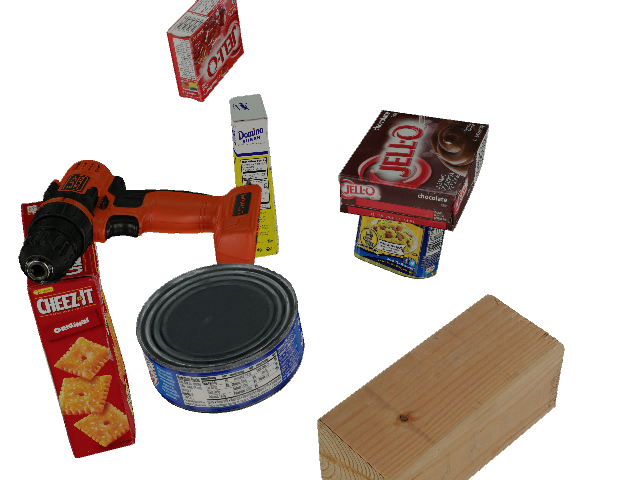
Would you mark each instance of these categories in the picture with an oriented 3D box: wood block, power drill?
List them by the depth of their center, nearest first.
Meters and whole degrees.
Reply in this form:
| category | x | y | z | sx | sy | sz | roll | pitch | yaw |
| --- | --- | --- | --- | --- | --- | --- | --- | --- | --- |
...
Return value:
| category | x | y | z | sx | sy | sz | roll | pitch | yaw |
| --- | --- | --- | --- | --- | --- | --- | --- | --- | --- |
| power drill | -0.146 | -0.011 | 0.901 | 0.187 | 0.057 | 0.184 | 7 | 28 | -1 |
| wood block | 0.104 | 0.148 | 0.916 | 0.205 | 0.090 | 0.091 | -32 | 50 | -27 |

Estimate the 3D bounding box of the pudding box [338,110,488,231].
| category | x | y | z | sx | sy | sz | roll | pitch | yaw |
| --- | --- | --- | --- | --- | --- | --- | --- | --- | --- |
| pudding box | 0.073 | -0.056 | 0.820 | 0.090 | 0.039 | 0.113 | 11 | 34 | 17 |

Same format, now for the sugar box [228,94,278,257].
| category | x | y | z | sx | sy | sz | roll | pitch | yaw |
| --- | --- | --- | --- | --- | --- | --- | --- | --- | --- |
| sugar box | -0.081 | -0.077 | 1.279 | 0.048 | 0.176 | 0.093 | -8 | 25 | -5 |

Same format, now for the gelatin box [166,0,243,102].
| category | x | y | z | sx | sy | sz | roll | pitch | yaw |
| --- | --- | --- | --- | --- | --- | --- | --- | --- | --- |
| gelatin box | -0.107 | -0.187 | 1.013 | 0.030 | 0.073 | 0.089 | 15 | 47 | 20 |

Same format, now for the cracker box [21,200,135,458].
| category | x | y | z | sx | sy | sz | roll | pitch | yaw |
| --- | --- | --- | --- | --- | --- | --- | --- | --- | --- |
| cracker box | -0.246 | 0.085 | 1.085 | 0.072 | 0.214 | 0.164 | -12 | 33 | -11 |

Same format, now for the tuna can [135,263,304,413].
| category | x | y | z | sx | sy | sz | roll | pitch | yaw |
| --- | --- | --- | --- | --- | --- | --- | --- | --- | --- |
| tuna can | -0.052 | 0.051 | 0.565 | 0.086 | 0.034 | 0.086 | -7 | 36 | 5 |

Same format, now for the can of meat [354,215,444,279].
| category | x | y | z | sx | sy | sz | roll | pitch | yaw |
| --- | --- | --- | --- | --- | --- | --- | --- | --- | --- |
| can of meat | 0.089 | -0.012 | 1.185 | 0.102 | 0.084 | 0.057 | 22 | 26 | 30 |
